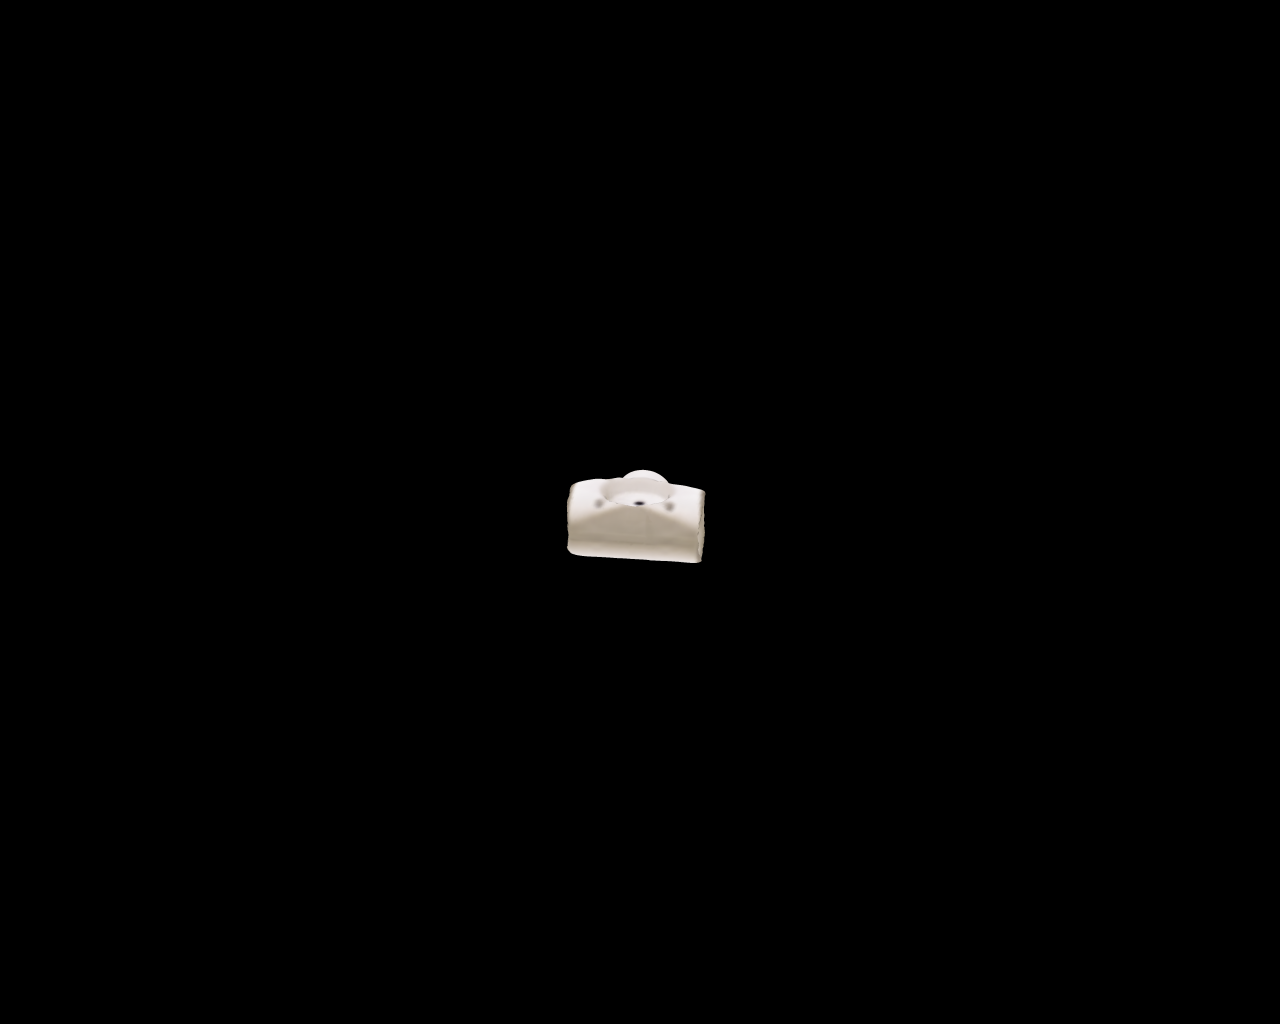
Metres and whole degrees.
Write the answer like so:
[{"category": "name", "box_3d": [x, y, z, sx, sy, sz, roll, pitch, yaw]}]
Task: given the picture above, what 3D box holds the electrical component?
[{"category": "electrical component", "box_3d": [0.001, -0.003, 0.650, 0.077, 0.044, 0.079, 4, 28, 7]}]
